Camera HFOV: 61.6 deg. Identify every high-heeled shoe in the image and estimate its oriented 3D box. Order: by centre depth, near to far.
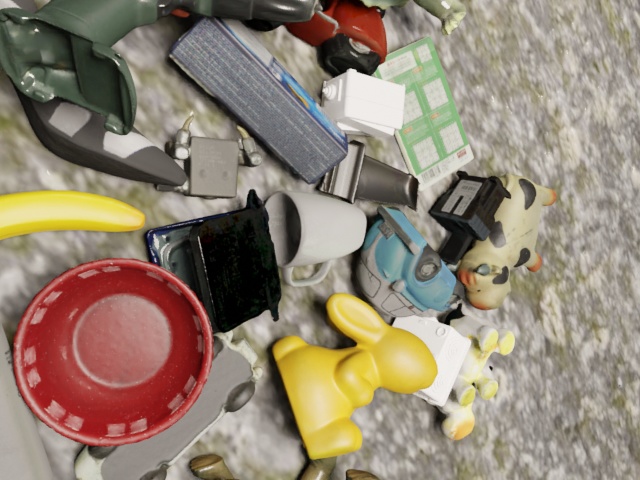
[{"bbox_3d":[-0.216,-0.151,0.473,0.248,0.086,0.145,24,77,-25],"label":"high-heeled shoe"}]

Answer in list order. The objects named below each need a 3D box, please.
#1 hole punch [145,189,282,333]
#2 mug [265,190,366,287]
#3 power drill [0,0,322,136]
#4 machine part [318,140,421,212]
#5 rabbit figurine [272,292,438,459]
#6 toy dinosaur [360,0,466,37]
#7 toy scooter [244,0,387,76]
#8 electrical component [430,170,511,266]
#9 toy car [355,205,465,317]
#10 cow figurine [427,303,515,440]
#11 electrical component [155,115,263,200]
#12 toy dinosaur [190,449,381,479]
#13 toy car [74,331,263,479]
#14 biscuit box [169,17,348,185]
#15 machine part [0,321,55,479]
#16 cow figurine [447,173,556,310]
[{"bbox_3d":[-0.106,0.028,0.548,0.116,0.092,0.142,-20,99,-54],"label":"hole punch"},{"bbox_3d":[-0.001,-0.002,0.603,0.107,0.081,0.109,-5,103,-36],"label":"mug"},{"bbox_3d":[-0.130,-0.181,0.420,0.232,0.086,0.207,21,60,-1],"label":"power drill"},{"bbox_3d":[0.065,-0.075,0.662,0.139,0.039,0.084,16,78,-28],"label":"machine part"},{"bbox_3d":[0.041,0.143,0.603,0.173,0.121,0.162,-16,71,-4],"label":"rabbit figurine"},{"bbox_3d":[0.107,-0.377,0.614,0.192,0.131,0.405,24,47,-23],"label":"toy dinosaur"},{"bbox_3d":[0.007,-0.273,0.606,0.184,0.075,0.135,21,79,-24],"label":"toy scooter"},{"bbox_3d":[0.188,-0.029,0.710,0.047,0.075,0.119,41,83,-34],"label":"electrical component"},{"bbox_3d":[0.097,0.040,0.650,0.103,0.109,0.161,-38,134,7],"label":"toy car"},{"bbox_3d":[0.181,0.173,0.711,0.068,0.098,0.167,8,106,-36],"label":"cow figurine"},{"bbox_3d":[-0.113,-0.081,0.555,0.102,0.045,0.078,8,85,-30],"label":"electrical component"},{"bbox_3d":[-0.005,0.337,0.595,0.471,0.105,0.198,8,94,-21],"label":"toy dinosaur"},{"bbox_3d":[-0.145,0.173,0.536,0.202,0.056,0.073,-41,103,-24],"label":"toy car"},{"bbox_3d":[-0.056,-0.148,0.565,0.063,0.059,0.202,-37,115,23],"label":"biscuit box"},{"bbox_3d":[-0.281,0.149,0.443,0.079,0.079,0.243,-17,98,-29],"label":"machine part"},{"bbox_3d":[0.248,0.003,0.742,0.127,0.086,0.195,20,83,-35],"label":"cow figurine"}]
